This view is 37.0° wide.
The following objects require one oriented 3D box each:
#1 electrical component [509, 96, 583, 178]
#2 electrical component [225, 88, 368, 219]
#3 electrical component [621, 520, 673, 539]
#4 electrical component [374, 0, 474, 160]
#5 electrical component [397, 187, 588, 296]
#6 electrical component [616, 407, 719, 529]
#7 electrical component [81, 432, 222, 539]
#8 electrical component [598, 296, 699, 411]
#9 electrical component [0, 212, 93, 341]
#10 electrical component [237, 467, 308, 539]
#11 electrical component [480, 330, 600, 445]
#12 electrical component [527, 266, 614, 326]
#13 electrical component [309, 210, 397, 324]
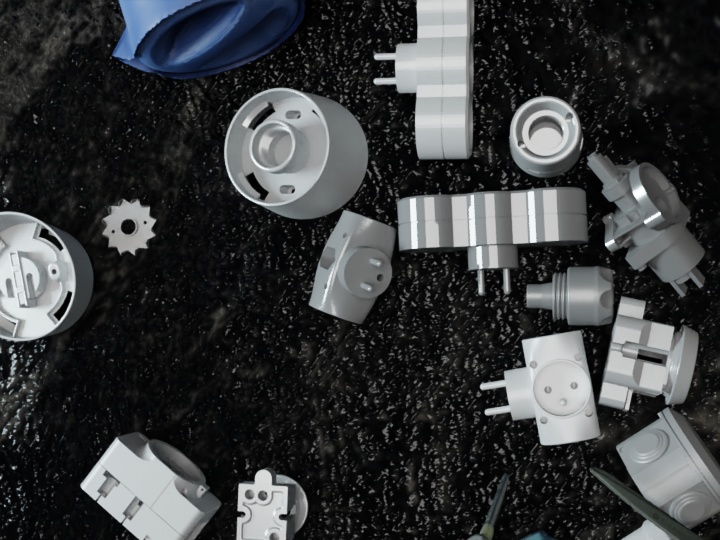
[{"bbox_3d":[0.137,-0.099,0.791,0.055,0.047,0.055,-1,87,10],"label":"electrical component"},{"bbox_3d":[-0.052,-0.090,0.829,0.099,0.064,0.099,-2,85,24],"label":"electrical component"},{"bbox_3d":[0.204,0.203,0.766,0.046,0.040,0.040,-35,81,13],"label":"electrical component"},{"bbox_3d":[0.047,-0.152,0.808,0.074,0.052,0.138,0,87,10],"label":"electrical component"},{"bbox_3d":[0.097,-0.018,0.791,0.138,0.052,0.073,-3,86,10],"label":"electrical component"},{"bbox_3d":[0.220,0.140,0.746,0.051,0.080,0.080,-35,81,12],"label":"electrical component"},{"bbox_3d":[-0.157,0.169,0.827,0.089,0.050,0.055,38,94,10],"label":"electrical component"},{"bbox_3d":[0.206,0.063,0.763,0.057,0.058,0.078,12,82,11],"label":"electrical component"},{"bbox_3d":[-0.264,0.007,0.850,0.099,0.064,0.099,-1,87,11],"label":"electrical component"},{"bbox_3d":[-0.066,0.180,0.808,0.048,0.055,0.066,1,87,11],"label":"electrical component"},{"bbox_3d":[0.128,0.088,0.783,0.079,0.044,0.077,-11,85,10],"label":"electrical component"},{"bbox_3d":[0.153,0.019,0.783,0.062,0.043,0.043,0,87,12],"label":"electrical component"},{"bbox_3d":[0.000,0.000,0.796,0.043,0.079,0.077,20,90,-18],"label":"electrical component"}]
